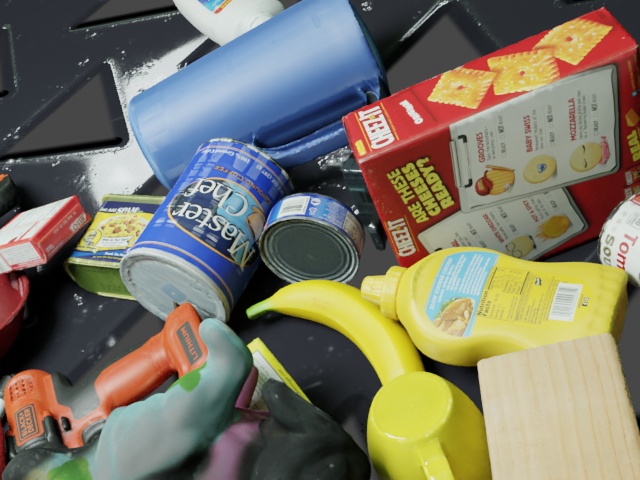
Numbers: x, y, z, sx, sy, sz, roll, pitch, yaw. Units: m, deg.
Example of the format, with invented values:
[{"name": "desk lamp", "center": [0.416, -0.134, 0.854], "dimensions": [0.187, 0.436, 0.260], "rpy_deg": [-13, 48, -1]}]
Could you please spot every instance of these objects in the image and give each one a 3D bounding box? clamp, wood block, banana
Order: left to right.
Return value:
[{"name": "clamp", "center": [-0.371, -0.012, 1.079], "dimensions": [0.165, 0.036, 0.210], "rpy_deg": [-22, 18, 16]}, {"name": "banana", "center": [0.027, 0.075, 0.841], "dimensions": [0.198, 0.037, 0.069], "rpy_deg": [27, 78, 43]}, {"name": "wood block", "center": [0.157, 0.168, 0.636], "dimensions": [0.090, 0.090, 0.206], "rpy_deg": [-14, 42, 13]}]

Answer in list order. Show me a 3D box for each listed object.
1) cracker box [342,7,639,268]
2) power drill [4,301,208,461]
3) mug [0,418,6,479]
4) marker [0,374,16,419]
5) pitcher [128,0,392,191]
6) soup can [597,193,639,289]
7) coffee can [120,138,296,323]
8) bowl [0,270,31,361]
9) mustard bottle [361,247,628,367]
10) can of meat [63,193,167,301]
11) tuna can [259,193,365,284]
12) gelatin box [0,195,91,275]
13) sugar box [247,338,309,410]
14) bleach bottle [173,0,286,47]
[{"name": "cracker box", "center": [0.144, -0.060, 0.821], "dimensions": [0.214, 0.164, 0.072], "rpy_deg": [-22, 40, 4]}, {"name": "power drill", "center": [-0.158, 0.143, 0.845], "dimensions": [0.187, 0.057, 0.184], "rpy_deg": [-27, 45, -3]}, {"name": "mug", "center": [-0.290, 0.179, 0.829], "dimensions": [0.081, 0.093, 0.117], "rpy_deg": [0, 19, -26]}, {"name": "marker", "center": [-0.290, 0.166, 0.916], "dimensions": [0.020, 0.020, 0.121], "rpy_deg": [0, 48, 27]}, {"name": "pitcher", "center": [-0.055, -0.133, 1.029], "dimensions": [0.243, 0.145, 0.149], "rpy_deg": [-26, 5, 5]}, {"name": "soup can", "center": [0.258, 0.015, 0.760], "dimensions": [0.068, 0.068, 0.102], "rpy_deg": [-37, 42, -13]}, {"name": "coffee can", "center": [-0.095, -0.005, 0.930], "dimensions": [0.103, 0.102, 0.140], "rpy_deg": [6, 50, 31]}, {"name": "bowl", "center": [-0.337, 0.085, 0.981], "dimensions": [0.162, 0.055, 0.162], "rpy_deg": [-9, 32, 6]}, {"name": "mustard bottle", "center": [0.121, 0.050, 0.782], "dimensions": [0.192, 0.058, 0.096], "rpy_deg": [9, 54, 23]}, {"name": "can of meat", "center": [-0.177, 0.007, 0.995], "dimensions": [0.102, 0.057, 0.083], "rpy_deg": [4, 51, 31]}, {"name": "tuna can", "center": [-0.006, 0.001, 0.893], "dimensions": [0.086, 0.086, 0.033], "rpy_deg": [-4, 44, 23]}, {"name": "gelatin box", "center": [-0.267, -0.002, 0.991], "dimensions": [0.089, 0.030, 0.073], "rpy_deg": [-12, 27, 35]}, {"name": "sugar box", "center": [-0.084, 0.162, 0.770], "dimensions": [0.176, 0.048, 0.093], "rpy_deg": [-38, 78, -11]}, {"name": "bleach bottle", "center": [-0.091, -0.263, 1.191], "dimensions": [0.102, 0.068, 0.251], "rpy_deg": [-34, 32, -6]}]
